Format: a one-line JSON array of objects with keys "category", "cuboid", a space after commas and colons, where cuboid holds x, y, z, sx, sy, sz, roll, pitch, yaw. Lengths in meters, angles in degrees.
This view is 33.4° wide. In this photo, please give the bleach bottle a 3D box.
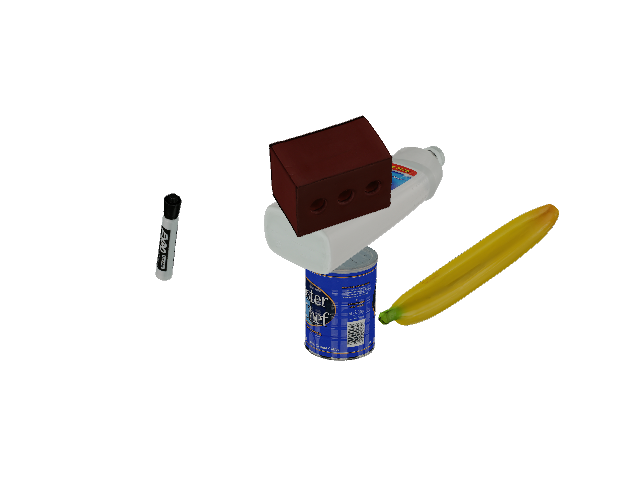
[{"category": "bleach bottle", "cuboid": [0.055, -0.052, 1.242, 0.103, 0.068, 0.250, 25, 42, 33]}]

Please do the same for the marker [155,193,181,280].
[{"category": "marker", "cuboid": [-0.167, -0.004, 1.174, 0.020, 0.121, 0.020, 8, 42, -7]}]

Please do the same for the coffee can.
[{"category": "coffee can", "cuboid": [0.028, 0.085, 1.512, 0.103, 0.140, 0.103, 0, 21, 0]}]

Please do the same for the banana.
[{"category": "banana", "cuboid": [0.144, 0.030, 1.027, 0.198, 0.037, 0.069, -35, -1, 0]}]

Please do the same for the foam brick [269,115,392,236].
[{"category": "foam brick", "cuboid": [0.008, -0.047, 0.777, 0.078, 0.053, 0.051, -19, 48, -16]}]
